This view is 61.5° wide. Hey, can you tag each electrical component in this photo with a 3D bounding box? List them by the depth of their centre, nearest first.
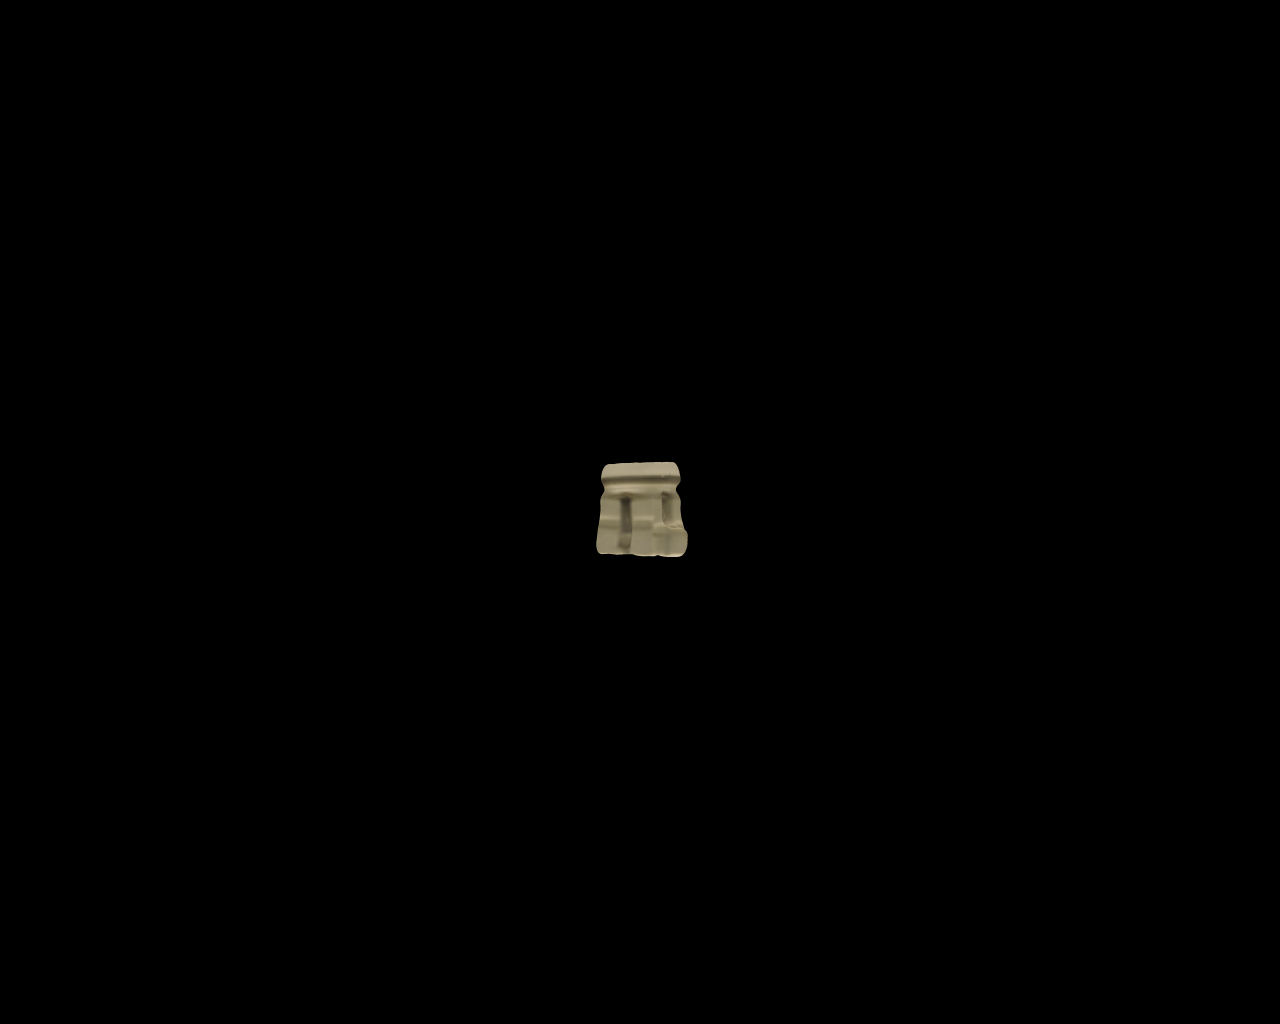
[{"bbox_3d":[0.001,-0.003,0.650,0.066,0.055,0.048,0,0,32],"label":"electrical component"}]
